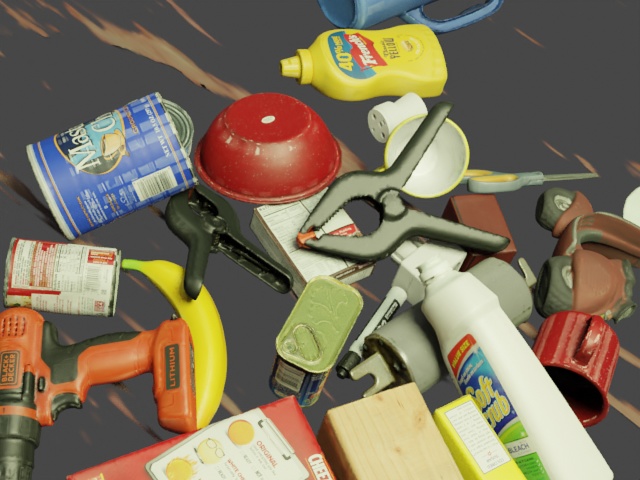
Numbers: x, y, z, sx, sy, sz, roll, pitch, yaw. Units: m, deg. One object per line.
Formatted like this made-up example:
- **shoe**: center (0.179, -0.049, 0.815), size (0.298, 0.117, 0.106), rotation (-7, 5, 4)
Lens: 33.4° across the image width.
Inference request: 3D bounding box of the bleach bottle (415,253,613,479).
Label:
- **bleach bottle**: center (0.160, 0.128, 0.975), size (0.068, 0.103, 0.251), rotation (-28, 84, -31)

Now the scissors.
- **scissors**: center (0.223, -0.072, 1.215), size (0.096, 0.016, 0.201), rotation (14, 17, 43)

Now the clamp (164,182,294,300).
- **clamp**: center (-0.099, -0.001, 1.083), size (0.120, 0.039, 0.171), rotation (10, 39, -34)

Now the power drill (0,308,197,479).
- **power drill**: center (-0.204, 0.141, 0.944), size (0.187, 0.057, 0.184), rotation (-3, 62, -2)

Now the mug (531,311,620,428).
- **mug**: center (0.248, 0.116, 1.040), size (0.093, 0.117, 0.081), rotation (23, 49, 10)

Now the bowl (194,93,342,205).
- **bowl**: center (-0.055, -0.109, 1.142), size (0.162, 0.055, 0.162), rotation (1, 43, -1)

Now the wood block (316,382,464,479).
- **wood block**: center (0.078, 0.243, 0.929), size (0.090, 0.091, 0.206), rotation (-15, 61, -21)

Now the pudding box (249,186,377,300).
- **pudding box**: center (-0.007, 0.001, 1.110), size (0.089, 0.039, 0.113), rotation (-23, 61, -24)

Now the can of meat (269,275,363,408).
- **can of meat**: center (-0.007, 0.099, 1.015), size (0.057, 0.084, 0.102), rotation (25, 55, 6)

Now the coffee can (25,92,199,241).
- **coffee can**: center (-0.205, -0.073, 1.059), size (0.140, 0.103, 0.103), rotation (-24, 63, -7)

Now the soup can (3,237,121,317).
- **soup can**: center (-0.245, 0.036, 1.018), size (0.102, 0.069, 0.068), rotation (6, 55, -9)

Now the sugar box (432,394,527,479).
- **sugar box**: center (0.152, 0.236, 0.948), size (0.048, 0.093, 0.176), rotation (-19, 61, -23)

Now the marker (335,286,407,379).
- **marker**: center (0.051, 0.093, 1.070), size (0.020, 0.020, 0.121), rotation (32, 56, 10)

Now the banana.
- **banana**: center (-0.127, 0.091, 1.027), size (0.069, 0.037, 0.198), rotation (-25, 61, -6)

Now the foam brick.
- **foam brick**: center (0.167, -0.004, 1.141), size (0.051, 0.053, 0.078), rotation (-7, 59, -16)

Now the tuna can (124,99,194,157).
- **tuna can**: center (-0.181, -0.111, 1.153), size (0.086, 0.034, 0.086), rotation (6, 55, -8)

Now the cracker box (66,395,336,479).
- **cracker box**: center (-0.088, 0.247, 0.904), size (0.213, 0.072, 0.164), rotation (-17, 62, -23)

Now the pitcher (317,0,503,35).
- **pitcher**: center (0.117, -0.339, 1.326), size (0.242, 0.145, 0.149), rotation (-29, 54, -24)

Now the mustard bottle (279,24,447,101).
- **mustard bottle**: center (0.046, -0.207, 1.252), size (0.191, 0.058, 0.096), rotation (-6, 58, -15)

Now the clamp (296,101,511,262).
- **clamp**: center (0.073, -0.045, 1.080), size (0.210, 0.036, 0.164), rotation (-14, 82, -6)
